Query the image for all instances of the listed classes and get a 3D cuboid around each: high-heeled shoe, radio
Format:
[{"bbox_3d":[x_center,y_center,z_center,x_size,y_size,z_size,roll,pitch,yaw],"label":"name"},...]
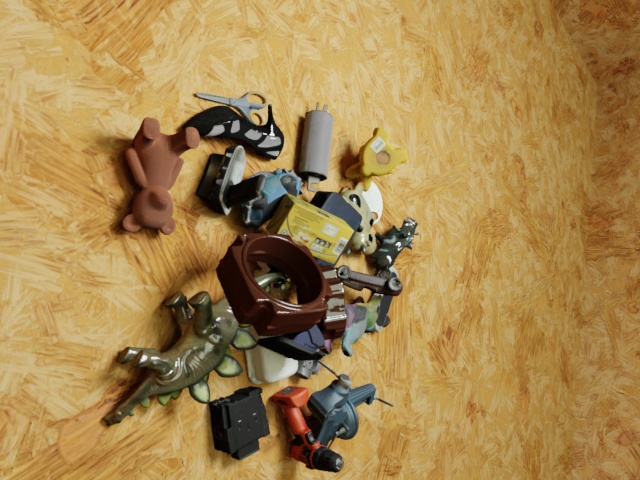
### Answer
[{"bbox_3d":[-0.191,-0.225,1.215,0.249,0.086,0.145,-19,132,-27],"label":"high-heeled shoe"},{"bbox_3d":[-0.003,-0.004,1.327,0.131,0.073,0.229,44,68,-32],"label":"radio"}]

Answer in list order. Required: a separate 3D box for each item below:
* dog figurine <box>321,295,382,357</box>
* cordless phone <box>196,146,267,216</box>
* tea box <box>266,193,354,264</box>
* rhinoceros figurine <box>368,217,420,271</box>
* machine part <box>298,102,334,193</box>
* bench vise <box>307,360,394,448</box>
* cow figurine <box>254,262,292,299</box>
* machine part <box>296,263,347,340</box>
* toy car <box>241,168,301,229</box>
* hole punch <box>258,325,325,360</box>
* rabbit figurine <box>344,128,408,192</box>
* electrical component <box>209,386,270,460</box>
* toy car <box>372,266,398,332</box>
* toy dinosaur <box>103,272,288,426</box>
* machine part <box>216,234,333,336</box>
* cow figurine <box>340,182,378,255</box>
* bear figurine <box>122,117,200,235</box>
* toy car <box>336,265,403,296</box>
[{"bbox_3d":[0.073,0.189,1.394,0.219,0.109,0.191,-45,114,-44],"label":"dog figurine"},{"bbox_3d":[-0.165,-0.136,1.125,0.088,0.184,0.146,32,64,-34],"label":"cordless phone"},{"bbox_3d":[-0.022,-0.024,1.207,0.169,0.068,0.098,26,102,-29],"label":"tea box"},{"bbox_3d":[0.215,0.008,1.555,0.190,0.112,0.073,-50,118,-28],"label":"rhinoceros figurine"},{"bbox_3d":[-0.011,-0.239,1.375,0.079,0.079,0.243,19,73,-43],"label":"machine part"},{"bbox_3d":[0.063,0.397,1.316,0.240,0.129,0.223,-8,114,-44],"label":"bench vise"},{"bbox_3d":[-0.102,0.062,1.229,0.167,0.098,0.068,60,42,-22],"label":"cow figurine"},{"bbox_3d":[-0.001,0.138,1.203,0.056,0.179,0.179,-6,90,-24],"label":"machine part"},{"bbox_3d":[-0.127,-0.103,1.224,0.162,0.103,0.109,-31,152,-35],"label":"toy car"},{"bbox_3d":[-0.055,0.203,1.154,0.115,0.142,0.092,34,57,-25],"label":"hole punch"},{"bbox_3d":[0.152,-0.215,1.497,0.122,0.173,0.162,35,94,-10],"label":"rabbit figurine"},{"bbox_3d":[-0.170,0.393,1.149,0.115,0.058,0.134,-13,94,-44],"label":"electrical component"},{"bbox_3d":[0.179,0.166,1.539,0.073,0.056,0.202,45,56,-41],"label":"toy car"},{"bbox_3d":[-0.227,0.191,1.070,0.471,0.105,0.198,-46,124,-24],"label":"toy dinosaur"},{"bbox_3d":[-0.087,0.082,1.067,0.201,0.087,0.201,-1,50,-40],"label":"machine part"},{"bbox_3d":[0.103,-0.044,1.465,0.127,0.086,0.194,-47,120,-45],"label":"cow figurine"},{"bbox_3d":[-0.308,-0.113,1.019,0.120,0.132,0.196,10,72,-39],"label":"bear figurine"},{"bbox_3d":[0.117,0.110,1.401,0.202,0.089,0.053,13,78,-8],"label":"toy car"}]
